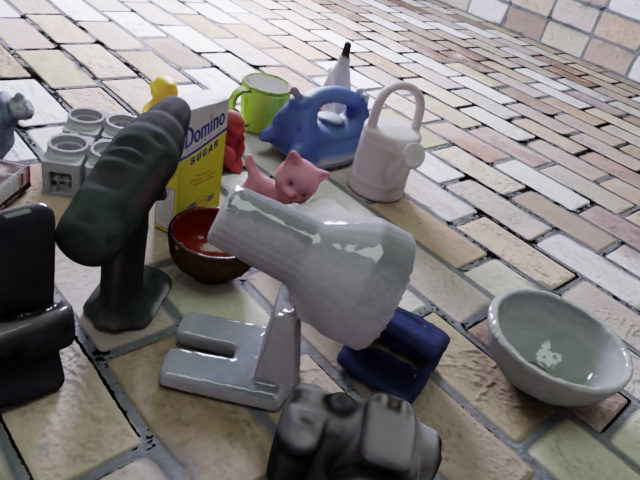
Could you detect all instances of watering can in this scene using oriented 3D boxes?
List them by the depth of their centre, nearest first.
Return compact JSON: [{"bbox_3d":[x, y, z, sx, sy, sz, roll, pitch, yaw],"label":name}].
[{"bbox_3d":[0.121,-0.164,0.946,0.101,0.194,0.172,-15,43,-37],"label":"watering can"}]

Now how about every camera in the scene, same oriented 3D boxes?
[{"bbox_3d":[0.026,0.194,0.463,0.143,0.101,0.137,17,33,2],"label":"camera"}]

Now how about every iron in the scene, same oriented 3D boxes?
[{"bbox_3d":[0.022,-0.219,1.036,0.259,0.141,0.118,-20,46,-41],"label":"iron"}]

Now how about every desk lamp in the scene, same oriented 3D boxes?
[{"bbox_3d":[-0.035,0.057,0.538,0.203,0.213,0.118,12,33,-4],"label":"desk lamp"}]

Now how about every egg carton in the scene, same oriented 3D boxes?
[{"bbox_3d":[0.007,0.003,0.767,0.107,0.069,0.150,-16,44,-38],"label":"egg carton"}]

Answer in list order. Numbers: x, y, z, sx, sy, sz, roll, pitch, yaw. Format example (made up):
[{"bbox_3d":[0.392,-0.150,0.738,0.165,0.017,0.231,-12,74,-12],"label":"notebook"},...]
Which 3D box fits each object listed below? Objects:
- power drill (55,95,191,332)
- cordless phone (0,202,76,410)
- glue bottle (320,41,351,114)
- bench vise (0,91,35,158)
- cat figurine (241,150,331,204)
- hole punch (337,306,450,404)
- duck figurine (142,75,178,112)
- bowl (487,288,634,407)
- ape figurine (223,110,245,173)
[{"bbox_3d":[-0.193,-0.021,0.595,0.075,0.208,0.229,14,33,-1],"label":"power drill"},{"bbox_3d":[-0.282,0.054,0.471,0.094,0.185,0.148,35,38,28],"label":"cordless phone"},{"bbox_3d":[0.036,-0.314,1.154,0.037,0.173,0.078,-13,42,-35],"label":"glue bottle"},{"bbox_3d":[-0.496,-0.217,0.756,0.208,0.220,0.121,-5,38,-27],"label":"bench vise"},{"bbox_3d":[-0.055,-0.084,0.827,0.127,0.118,0.067,20,33,8],"label":"cat figurine"},{"bbox_3d":[0.084,0.103,0.629,0.108,0.091,0.101,27,35,18],"label":"hole punch"},{"bbox_3d":[-0.271,-0.243,1.006,0.078,0.086,0.104,-15,43,-37],"label":"duck figurine"},{"bbox_3d":[0.266,0.136,0.669,0.167,0.075,0.167,11,33,-7],"label":"bowl"},{"bbox_3d":[-0.147,-0.167,0.937,0.076,0.092,0.078,27,35,18],"label":"ape figurine"}]
